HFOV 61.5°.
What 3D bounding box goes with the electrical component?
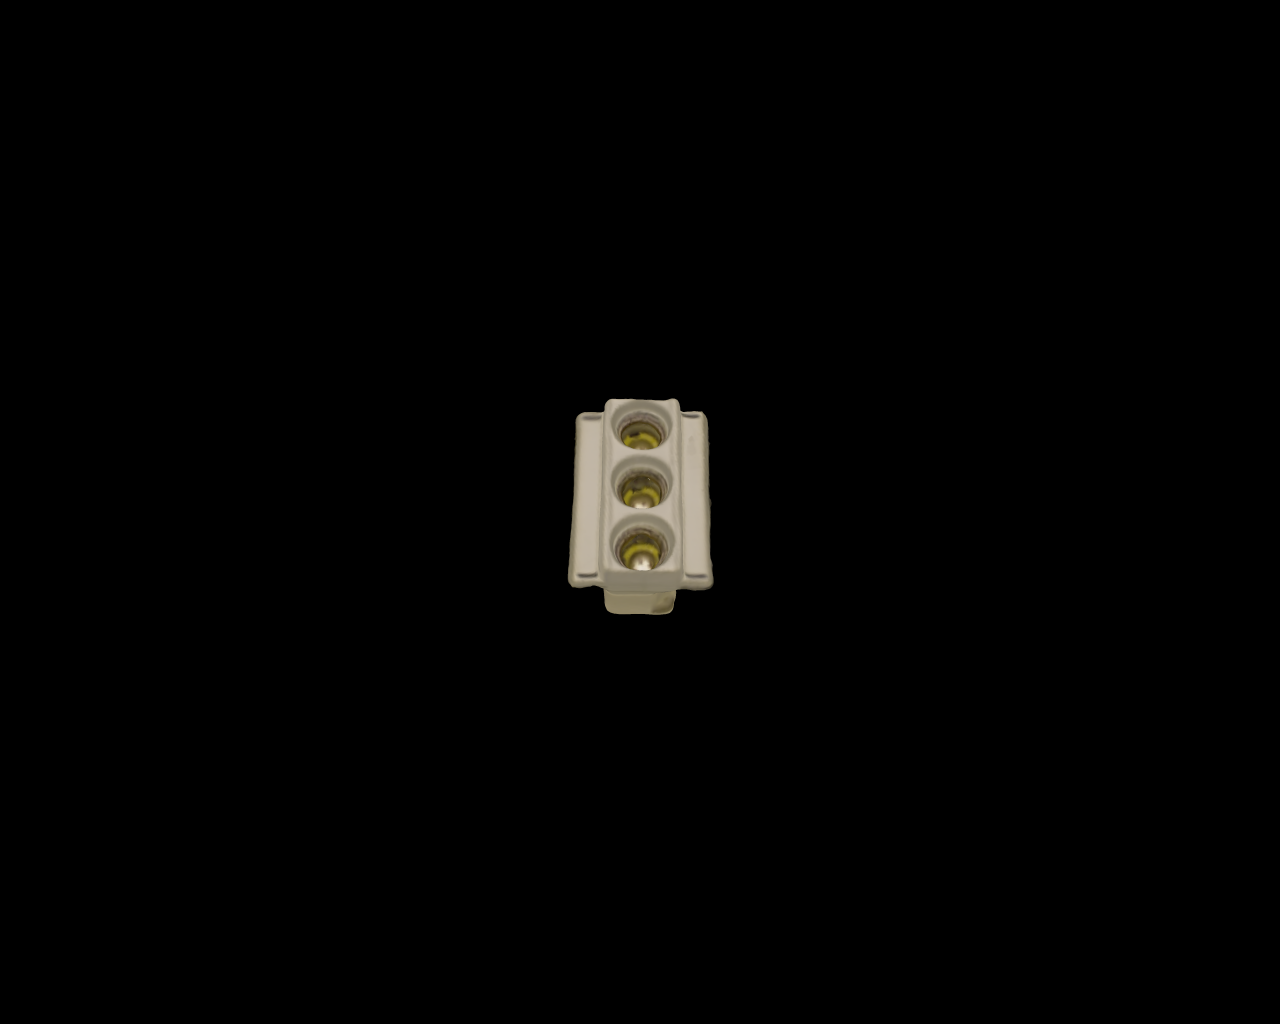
[{"bbox_3d":[0.001,-0.003,0.650,0.079,0.121,0.063,0,-32,0],"label":"electrical component"}]
